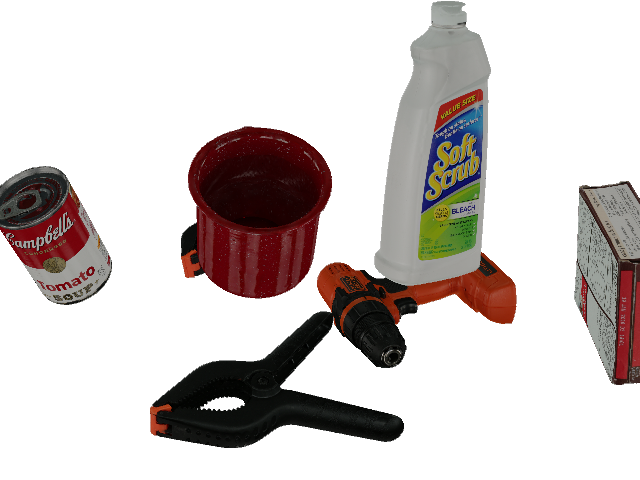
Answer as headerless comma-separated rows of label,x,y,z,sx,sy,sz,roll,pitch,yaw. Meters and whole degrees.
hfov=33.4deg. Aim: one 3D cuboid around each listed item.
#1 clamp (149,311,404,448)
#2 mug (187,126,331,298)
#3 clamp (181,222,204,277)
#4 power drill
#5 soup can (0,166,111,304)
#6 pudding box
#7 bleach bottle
clamp,-0.042,0.139,0.928,0.209,0.036,0.165,-15,39,-26
mug,-0.044,-0.024,0.724,0.093,0.117,0.081,-6,-38,-11
clamp,-0.095,-0.015,1.215,0.120,0.039,0.171,-1,36,25
power drill,0.105,0.066,1.116,0.187,0.057,0.184,-7,27,-17
soup can,-0.224,-0.003,0.893,0.069,0.068,0.102,0,-41,17
pudding box,0.193,0.025,0.685,0.039,0.090,0.113,-4,27,0
bleach bottle,0.104,-0.090,0.976,0.102,0.251,0.068,-10,24,-26
